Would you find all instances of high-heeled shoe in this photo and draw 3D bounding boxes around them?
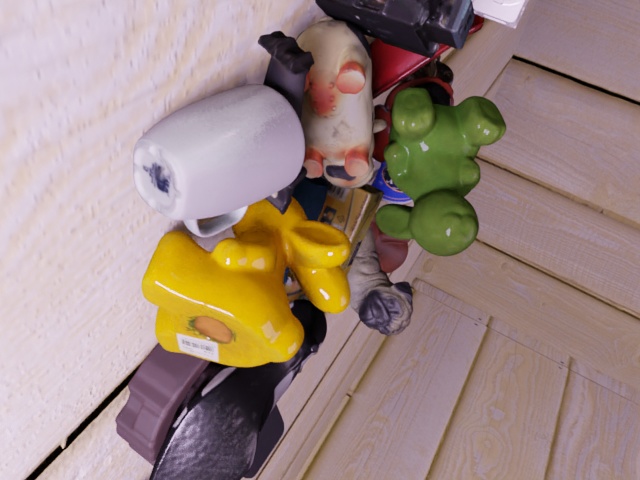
[{"bbox_3d":[-0.086,0.157,0.556,0.249,0.086,0.145,-41,-168,-9],"label":"high-heeled shoe"}]

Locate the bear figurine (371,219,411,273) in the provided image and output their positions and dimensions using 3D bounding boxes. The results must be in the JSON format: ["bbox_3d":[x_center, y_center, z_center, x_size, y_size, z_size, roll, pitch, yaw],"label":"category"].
[{"bbox_3d":[0.072,-0.016,0.923,0.120,0.132,0.195,-33,141,20],"label":"bear figurine"}]

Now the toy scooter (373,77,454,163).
[{"bbox_3d":[0.095,-0.154,0.715,0.184,0.075,0.135,-32,-168,25],"label":"toy scooter"}]

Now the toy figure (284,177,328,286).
[{"bbox_3d":[-0.039,-0.005,0.612,0.154,0.064,0.058,-63,-156,22],"label":"toy figure"}]

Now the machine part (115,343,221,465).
[{"bbox_3d":[-0.135,0.152,0.565,0.179,0.056,0.179,-55,163,-26],"label":"machine part"}]

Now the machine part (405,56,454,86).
[{"bbox_3d":[0.170,-0.217,0.922,0.079,0.079,0.243,-52,161,-35],"label":"machine part"}]

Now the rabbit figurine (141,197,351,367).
[{"bbox_3d":[-0.053,0.014,0.470,0.173,0.163,0.121,-73,164,-45],"label":"rabbit figurine"}]

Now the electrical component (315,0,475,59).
[{"bbox_3d":[0.063,-0.204,0.456,0.115,0.134,0.058,-17,129,-68],"label":"electrical component"}]

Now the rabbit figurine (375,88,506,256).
[{"bbox_3d":[0.117,-0.055,0.586,0.159,0.121,0.170,124,-29,-56],"label":"rabbit figurine"}]

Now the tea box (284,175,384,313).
[{"bbox_3d":[-0.001,-0.002,0.670,0.169,0.098,0.068,-65,165,15],"label":"tea box"}]

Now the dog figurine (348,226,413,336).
[{"bbox_3d":[0.064,0.024,0.757,0.172,0.191,0.121,-67,165,9],"label":"dog figurine"}]

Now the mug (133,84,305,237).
[{"bbox_3d":[-0.077,-0.049,0.378,0.107,0.081,0.109,-32,152,-47],"label":"mug"}]

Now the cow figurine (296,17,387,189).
[{"bbox_3d":[0.018,-0.123,0.529,0.194,0.086,0.127,75,19,-53],"label":"cow figurine"}]

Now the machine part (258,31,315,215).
[{"bbox_3d":[-0.037,-0.091,0.428,0.039,0.084,0.138,-22,140,-38],"label":"machine part"}]

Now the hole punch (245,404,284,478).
[{"bbox_3d":[-0.124,0.261,0.779,0.142,0.092,0.115,-41,123,-50],"label":"hole punch"}]

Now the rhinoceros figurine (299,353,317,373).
[{"bbox_3d":[-0.039,0.149,0.857,0.112,0.073,0.190,-65,166,12],"label":"rhinoceros figurine"}]
